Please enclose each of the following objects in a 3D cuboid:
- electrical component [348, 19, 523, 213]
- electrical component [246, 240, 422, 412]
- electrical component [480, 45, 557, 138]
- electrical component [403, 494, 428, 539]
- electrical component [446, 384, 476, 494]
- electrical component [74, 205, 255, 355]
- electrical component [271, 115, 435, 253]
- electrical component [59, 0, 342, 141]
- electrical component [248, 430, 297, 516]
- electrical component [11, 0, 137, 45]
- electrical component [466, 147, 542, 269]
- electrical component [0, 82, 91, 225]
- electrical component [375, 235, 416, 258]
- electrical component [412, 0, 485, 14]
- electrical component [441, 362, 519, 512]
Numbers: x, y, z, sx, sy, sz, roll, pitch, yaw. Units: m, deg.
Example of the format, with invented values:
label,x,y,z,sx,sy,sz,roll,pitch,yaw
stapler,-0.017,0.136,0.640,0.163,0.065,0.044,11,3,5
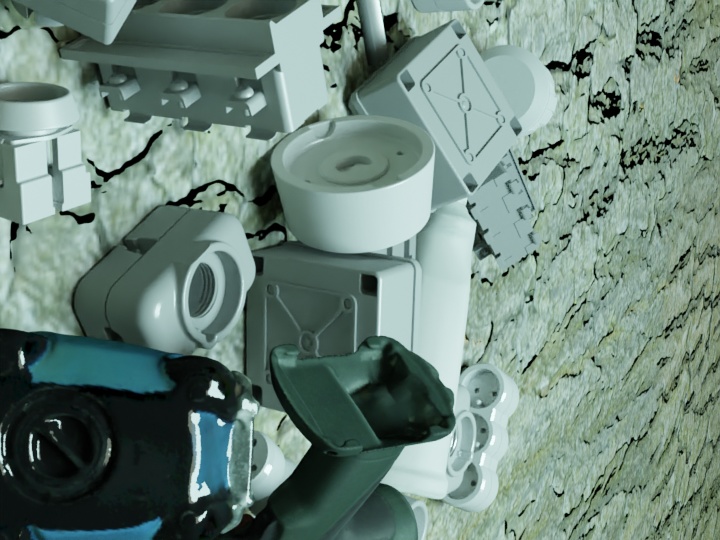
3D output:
label,x,y,z,sx,sy,sz,roll,pitch,yaw
electrical component,0.060,-0.117,0.820,0.108,0.056,0.108,56,45,-16
electrical component,-0.019,0.042,0.712,0.056,0.109,0.108,-16,111,-55
electrical component,0.133,-0.156,0.954,0.051,0.080,0.080,-2,99,-65
electrical component,0.025,0.210,0.892,0.055,0.047,0.055,-23,117,-56
electrical component,0.062,0.144,0.927,0.054,0.059,0.095,-8,104,-59
electrical component,-0.104,0.009,0.604,0.095,0.059,0.053,-52,139,-41
electrical component,-0.003,-0.053,0.721,0.108,0.108,0.060,-47,142,-45
electrical component,-0.079,-0.110,0.554,0.078,0.121,0.063,-48,139,-44
electrical component,-0.067,0.136,0.715,0.045,0.045,0.055,-66,147,-25
electrical component,-0.143,-0.138,0.494,0.075,0.083,0.047,126,-12,-66
electrical component,0.115,-0.059,0.948,0.079,0.063,0.121,-33,142,2
electrical component,-0.157,-0.057,0.510,0.066,0.048,0.055,-30,130,-53
electrical component,0.000,0.000,0.791,0.089,0.050,0.055,-16,110,-58
electrical component,0.072,-0.233,0.859,0.055,0.047,0.055,-23,117,-56
electrical component,0.118,0.164,1.037,0.074,0.052,0.138,37,65,-57
